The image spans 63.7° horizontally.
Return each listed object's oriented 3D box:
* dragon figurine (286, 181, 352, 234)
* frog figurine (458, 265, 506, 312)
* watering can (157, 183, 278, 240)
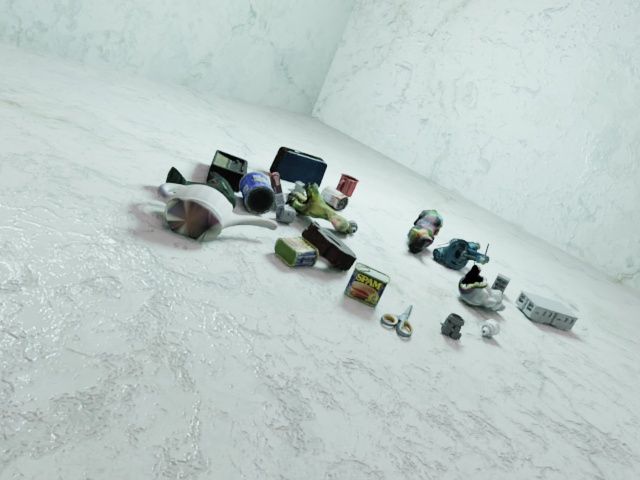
[{"bbox_3d":[0.006,-0.092,1.823,0.241,0.122,0.412,40,-1,-12],"label":"dragon figurine"},{"bbox_3d":[0.533,0.182,1.703,0.157,0.123,0.139,55,-4,-24],"label":"frog figurine"},{"bbox_3d":[-0.283,-0.071,1.404,0.347,0.102,0.228,21,20,-8],"label":"watering can"}]
